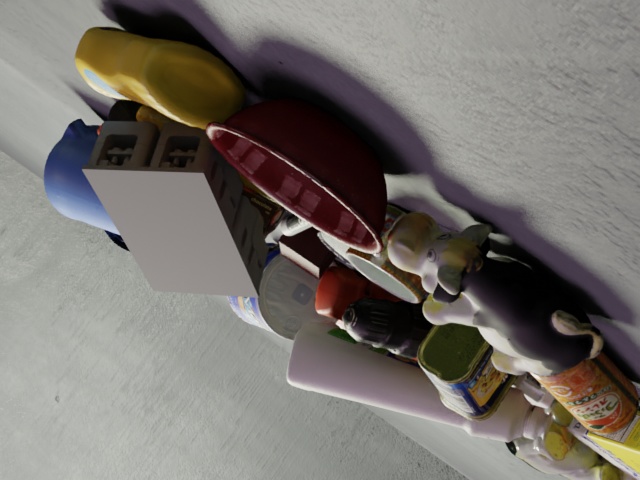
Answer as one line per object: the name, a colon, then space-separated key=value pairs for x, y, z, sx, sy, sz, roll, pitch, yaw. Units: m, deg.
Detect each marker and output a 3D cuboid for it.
marker: x=-0.005 y=-0.023 z=0.998 sx=0.020 sy=0.020 sz=0.121 roll=38 pitch=156 yaw=-15

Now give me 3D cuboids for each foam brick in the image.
foam brick: x=-0.007 y=0.001 z=1.092 sx=0.051 sy=0.053 sz=0.078 roll=35 pitch=170 yaw=6

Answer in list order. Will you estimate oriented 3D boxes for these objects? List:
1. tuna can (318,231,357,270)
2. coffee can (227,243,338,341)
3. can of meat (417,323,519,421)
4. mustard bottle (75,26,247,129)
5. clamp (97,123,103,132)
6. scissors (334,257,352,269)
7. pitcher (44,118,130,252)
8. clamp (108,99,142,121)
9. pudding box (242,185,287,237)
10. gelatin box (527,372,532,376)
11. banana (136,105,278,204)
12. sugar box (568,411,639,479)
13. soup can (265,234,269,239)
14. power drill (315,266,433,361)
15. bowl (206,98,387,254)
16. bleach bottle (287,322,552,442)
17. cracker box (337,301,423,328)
tuna can: x=0.042 y=0.005 z=1.001 sx=0.086 sy=0.033 sz=0.086 roll=34 pitch=170 yaw=6
coffee can: x=-0.042 y=0.057 z=1.222 sx=0.102 sy=0.102 sz=0.140 roll=38 pitch=170 yaw=-17
can of meat: x=0.135 y=0.092 z=0.910 sx=0.058 sy=0.102 sz=0.084 roll=28 pitch=166 yaw=34
mustard bottle: x=-0.147 y=-0.139 z=0.875 sx=0.096 sy=0.058 sz=0.192 roll=21 pitch=-178 yaw=-39
clamp: x=-0.198 y=-0.075 z=1.206 sx=0.036 sy=0.165 sz=0.210 roll=-8 pitch=-154 yaw=-33
scissors: x=-0.019 y=0.002 z=1.244 sx=0.096 sy=0.016 sz=0.202 roll=42 pitch=168 yaw=-27
pitcher: x=-0.236 y=-0.054 z=1.371 sx=0.243 sy=0.145 sz=0.149 roll=21 pitch=178 yaw=45
clamp: x=-0.165 y=-0.113 z=1.018 sx=0.120 sy=0.039 sz=0.171 roll=32 pitch=-171 yaw=6
pudding box: x=-0.078 y=-0.043 z=1.057 sx=0.090 sy=0.039 sz=0.113 roll=29 pitch=-175 yaw=2
gelatin box: x=0.233 y=0.130 z=0.964 sx=0.089 sy=0.030 sz=0.073 roll=37 pitch=170 yaw=-10
banana: x=-0.073 y=-0.068 z=0.959 sx=0.197 sy=0.037 sz=0.070 roll=31 pitch=158 yaw=-37
sugar box: x=0.307 y=0.195 z=0.977 sx=0.093 sy=0.048 sz=0.176 roll=36 pitch=169 yaw=-8
soup can: x=-0.097 y=-0.008 z=1.199 sx=0.068 sy=0.102 sz=0.068 roll=34 pitch=170 yaw=7
power drill: x=0.070 y=0.074 z=1.031 sx=0.184 sy=0.057 sz=0.188 roll=16 pitch=-176 yaw=-29
bowl: x=-0.006 y=-0.057 z=0.803 sx=0.162 sy=0.055 sz=0.162 roll=34 pitch=170 yaw=7
bleach bottle: x=0.099 y=0.143 z=1.031 sx=0.251 sy=0.068 sz=0.102 roll=14 pitch=-177 yaw=22
cracker box: x=0.129 y=0.131 z=1.197 sx=0.214 sy=0.072 sz=0.164 roll=24 pitch=165 yaw=50
